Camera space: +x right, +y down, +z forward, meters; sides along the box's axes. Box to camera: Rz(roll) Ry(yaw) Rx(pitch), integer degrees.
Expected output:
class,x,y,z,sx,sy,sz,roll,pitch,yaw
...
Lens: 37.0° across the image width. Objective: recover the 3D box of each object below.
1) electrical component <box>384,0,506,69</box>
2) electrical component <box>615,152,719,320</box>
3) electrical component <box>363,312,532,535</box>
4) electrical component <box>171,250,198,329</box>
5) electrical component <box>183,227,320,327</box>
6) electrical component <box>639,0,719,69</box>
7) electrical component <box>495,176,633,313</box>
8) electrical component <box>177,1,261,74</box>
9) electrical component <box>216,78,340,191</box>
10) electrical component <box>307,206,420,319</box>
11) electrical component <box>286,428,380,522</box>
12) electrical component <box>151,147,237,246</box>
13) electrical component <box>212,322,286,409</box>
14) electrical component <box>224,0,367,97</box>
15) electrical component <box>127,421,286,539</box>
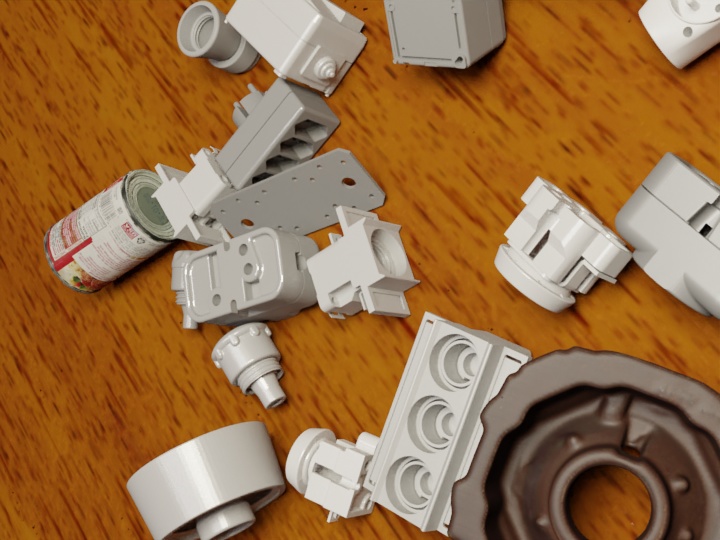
class,x,y,z,sx,sy,sz,roll,pitch,yaw
electrical component,0.055,-0.189,0.712,0.062,0.061,0.096,12,127,36
electrical component,0.195,-0.014,0.608,0.095,0.054,0.059,47,110,31
electrical component,0.060,0.098,0.682,0.079,0.063,0.121,23,97,36
electrical component,-0.133,0.016,0.853,0.035,0.035,0.061,0,85,36
electrical component,-0.076,0.007,0.798,0.095,0.059,0.053,-18,73,33
electrical component,0.201,-0.173,0.634,0.077,0.044,0.079,-35,64,27
electrical component,0.120,-0.011,0.659,0.057,0.058,0.078,-54,50,16
electrical component,-0.110,-0.183,0.854,0.045,0.055,0.045,-6,79,35
electrical component,-0.072,-0.111,0.820,0.083,0.047,0.075,-48,59,20
electrical component,0.000,0.000,0.755,0.064,0.042,0.081,-32,65,32
electrical component,-0.017,0.139,0.744,0.055,0.048,0.066,18,93,29
electrical component,-0.123,-0.059,0.853,0.064,0.042,0.081,-44,61,20
electrical component,-0.077,0.073,0.799,0.048,0.048,0.062,-43,68,23
electrical component,-0.042,-0.178,0.799,0.096,0.062,0.061,48,110,31
electrical component,-0.105,0.160,0.769,0.108,0.108,0.060,-36,70,26
